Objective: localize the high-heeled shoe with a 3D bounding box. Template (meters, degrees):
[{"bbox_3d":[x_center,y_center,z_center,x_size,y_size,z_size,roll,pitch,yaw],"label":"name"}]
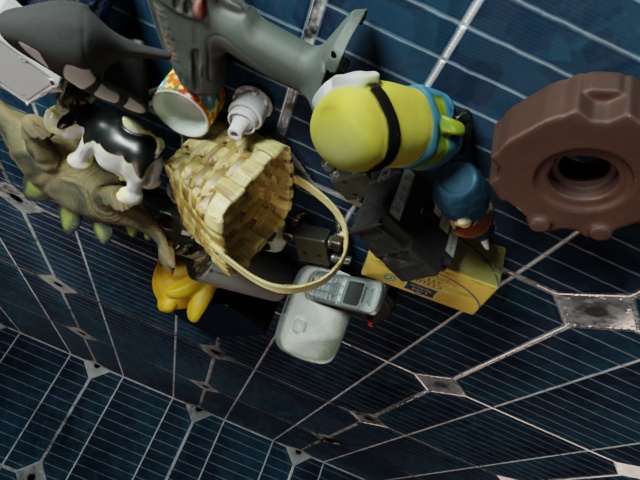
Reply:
[{"bbox_3d":[-0.246,-0.180,0.550,0.145,0.086,0.249,-1,-176,-31],"label":"high-heeled shoe"}]

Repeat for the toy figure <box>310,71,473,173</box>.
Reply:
[{"bbox_3d":[0.072,-0.101,0.491,0.180,0.089,0.082,3,141,-40],"label":"toy figure"}]

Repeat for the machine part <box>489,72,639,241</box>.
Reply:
[{"bbox_3d":[0.252,-0.072,0.513,0.179,0.056,0.179,17,148,11],"label":"machine part"}]

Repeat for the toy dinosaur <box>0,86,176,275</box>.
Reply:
[{"bbox_3d":[-0.376,-0.113,0.771,0.471,0.105,0.198,45,138,2],"label":"toy dinosaur"}]

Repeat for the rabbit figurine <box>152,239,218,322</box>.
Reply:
[{"bbox_3d":[-0.226,0.061,0.979,0.173,0.162,0.121,-20,119,27],"label":"rabbit figurine"}]

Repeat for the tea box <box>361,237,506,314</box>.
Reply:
[{"bbox_3d":[0.151,0.029,0.731,0.170,0.068,0.098,18,149,5],"label":"tea box"}]

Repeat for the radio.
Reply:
[{"bbox_3d":[-0.206,0.148,1.158,0.131,0.073,0.230,40,148,-29],"label":"radio"}]

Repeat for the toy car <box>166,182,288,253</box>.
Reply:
[{"bbox_3d":[-0.143,-0.039,0.831,0.202,0.056,0.073,28,157,-8],"label":"toy car"}]

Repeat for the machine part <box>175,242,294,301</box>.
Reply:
[{"bbox_3d":[-0.130,0.050,0.891,0.243,0.079,0.079,20,158,-41],"label":"machine part"}]

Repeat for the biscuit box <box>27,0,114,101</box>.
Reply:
[{"bbox_3d":[-0.285,-0.238,0.600,0.062,0.059,0.203,36,148,-20],"label":"biscuit box"}]

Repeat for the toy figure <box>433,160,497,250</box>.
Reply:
[{"bbox_3d":[0.163,-0.037,0.593,0.058,0.064,0.154,31,175,30],"label":"toy figure"}]

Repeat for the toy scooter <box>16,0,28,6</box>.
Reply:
[{"bbox_3d":[-0.341,-0.299,0.525,0.135,0.075,0.184,37,144,-24],"label":"toy scooter"}]

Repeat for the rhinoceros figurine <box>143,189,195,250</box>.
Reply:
[{"bbox_3d":[-0.247,-0.025,0.905,0.190,0.073,0.112,24,149,-3],"label":"rhinoceros figurine"}]

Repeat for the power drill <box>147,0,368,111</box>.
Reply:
[{"bbox_3d":[-0.067,-0.205,0.490,0.207,0.086,0.232,19,152,-1],"label":"power drill"}]

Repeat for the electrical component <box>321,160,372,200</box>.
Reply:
[{"bbox_3d":[0.046,-0.073,0.682,0.063,0.021,0.094,-8,139,42],"label":"electrical component"}]

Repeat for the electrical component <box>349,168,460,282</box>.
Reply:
[{"bbox_3d":[0.108,-0.019,0.635,0.134,0.115,0.058,41,147,-26],"label":"electrical component"}]

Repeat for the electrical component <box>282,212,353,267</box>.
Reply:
[{"bbox_3d":[-0.003,-0.002,0.803,0.102,0.045,0.078,7,143,24],"label":"electrical component"}]

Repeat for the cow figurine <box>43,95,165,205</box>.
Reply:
[{"bbox_3d":[-0.264,-0.128,0.650,0.167,0.068,0.098,36,134,3],"label":"cow figurine"}]

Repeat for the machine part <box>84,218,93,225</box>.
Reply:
[{"bbox_3d":[-0.387,-0.059,0.980,0.084,0.039,0.139,27,149,-25],"label":"machine part"}]

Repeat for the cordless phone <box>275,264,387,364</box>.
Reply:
[{"bbox_3d":[0.024,0.115,0.790,0.088,0.146,0.184,28,166,-31],"label":"cordless phone"}]
